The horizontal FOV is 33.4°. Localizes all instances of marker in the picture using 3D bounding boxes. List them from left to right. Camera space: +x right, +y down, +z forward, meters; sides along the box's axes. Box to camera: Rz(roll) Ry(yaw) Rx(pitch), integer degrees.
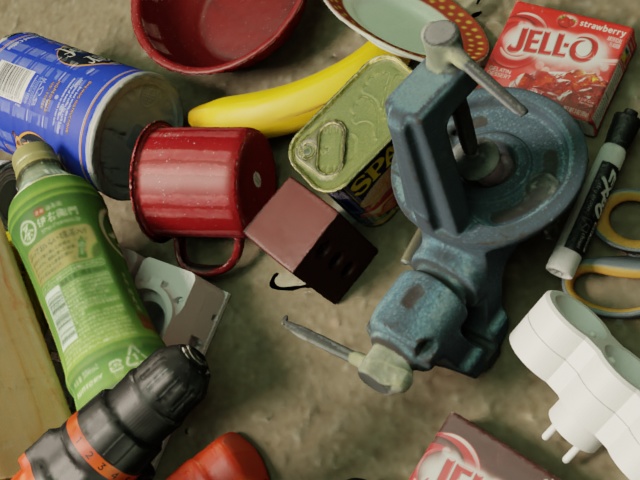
[{"bbox_3d":[0.179,-0.032,0.692,0.020,0.020,0.121,21,79,29],"label":"marker"}]

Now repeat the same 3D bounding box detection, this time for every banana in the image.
[{"bbox_3d":[-0.007,-0.114,0.810,0.198,0.037,0.069,-25,38,7],"label":"banana"}]

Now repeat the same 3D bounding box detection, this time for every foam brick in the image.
[{"bbox_3d":[-0.005,0.001,0.746,0.051,0.078,0.053,39,90,31],"label":"foam brick"}]

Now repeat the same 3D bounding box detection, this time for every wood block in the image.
[{"bbox_3d":[-0.245,0.086,0.725,0.091,0.090,0.206,-46,59,38],"label":"wood block"}]

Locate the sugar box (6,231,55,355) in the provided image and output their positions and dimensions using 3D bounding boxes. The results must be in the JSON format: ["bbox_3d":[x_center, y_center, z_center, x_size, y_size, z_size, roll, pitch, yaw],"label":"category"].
[{"bbox_3d":[-0.284,0.039,0.855,0.176,0.048,0.093,0,106,23],"label":"sugar box"}]

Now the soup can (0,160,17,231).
[{"bbox_3d":[-0.294,-0.035,0.895,0.102,0.068,0.068,3,73,25],"label":"soup can"}]

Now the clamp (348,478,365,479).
[{"bbox_3d":[-0.043,0.261,0.693,0.210,0.036,0.164,-21,64,19],"label":"clamp"}]

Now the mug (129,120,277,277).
[{"bbox_3d":[-0.083,-0.031,0.792,0.082,0.093,0.117,2,94,20],"label":"mug"}]

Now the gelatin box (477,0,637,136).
[{"bbox_3d":[0.163,-0.121,0.740,0.089,0.030,0.073,23,82,29],"label":"gelatin box"}]

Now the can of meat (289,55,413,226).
[{"bbox_3d":[0.040,-0.065,0.745,0.102,0.083,0.057,-45,60,3],"label":"can of meat"}]

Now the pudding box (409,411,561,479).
[{"bbox_3d":[0.106,0.173,0.656,0.114,0.039,0.090,30,86,30],"label":"pudding box"}]

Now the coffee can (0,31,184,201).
[{"bbox_3d":[-0.195,-0.101,0.854,0.140,0.102,0.103,22,82,29],"label":"coffee can"}]

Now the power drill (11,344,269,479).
[{"bbox_3d":[-0.107,0.148,0.677,0.184,0.187,0.057,-42,59,7],"label":"power drill"}]

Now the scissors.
[{"bbox_3d":[0.252,0.008,0.662,0.202,0.016,0.096,-5,69,23],"label":"scissors"}]

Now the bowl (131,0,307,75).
[{"bbox_3d":[-0.069,-0.195,0.858,0.162,0.055,0.162,-8,69,21],"label":"bowl"}]
